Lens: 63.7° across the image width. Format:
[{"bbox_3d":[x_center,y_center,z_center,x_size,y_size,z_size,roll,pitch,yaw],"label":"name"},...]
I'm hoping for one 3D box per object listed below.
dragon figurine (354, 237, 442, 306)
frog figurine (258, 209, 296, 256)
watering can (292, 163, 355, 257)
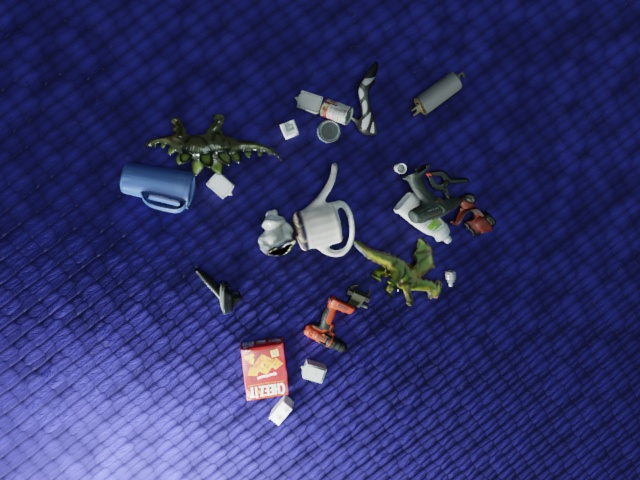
[{"bbox_3d":[0.329,0.091,1.983,0.245,0.122,0.407,-42,104,-18],"label":"dragon figurine"},{"bbox_3d":[-0.168,-0.025,1.894,0.137,0.121,0.162,-29,66,6],"label":"frog figurine"},{"bbox_3d":[0.006,-0.095,1.889,0.225,0.105,0.344,-14,102,-6],"label":"watering can"}]
